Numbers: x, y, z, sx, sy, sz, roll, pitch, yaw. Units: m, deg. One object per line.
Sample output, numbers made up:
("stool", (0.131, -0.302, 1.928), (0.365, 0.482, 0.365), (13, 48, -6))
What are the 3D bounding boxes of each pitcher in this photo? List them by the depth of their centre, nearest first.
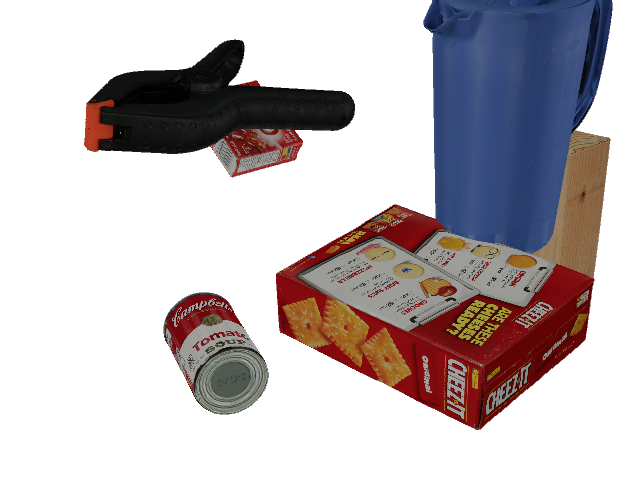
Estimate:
("pitcher", (0.167, -0.112, 0.926), (0.149, 0.243, 0.145), (6, 33, 12))

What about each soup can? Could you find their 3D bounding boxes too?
("soup can", (-0.093, 0.098, 0.938), (0.068, 0.068, 0.102), (0, 24, -24))

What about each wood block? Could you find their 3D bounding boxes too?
("wood block", (0.241, -0.011, 1.146), (0.090, 0.206, 0.090), (19, 27, 38))

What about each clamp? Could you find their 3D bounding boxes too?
("clamp", (-0.077, -0.091, 0.663), (0.171, 0.039, 0.120), (-11, 29, -36))

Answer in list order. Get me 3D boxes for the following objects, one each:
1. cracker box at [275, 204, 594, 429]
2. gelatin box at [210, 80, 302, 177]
("cracker box", (0.094, 0.057, 0.902), (0.214, 0.072, 0.163), (23, 38, 37))
("gelatin box", (-0.071, -0.107, 0.998), (0.073, 0.089, 0.030), (-18, -31, -32))
